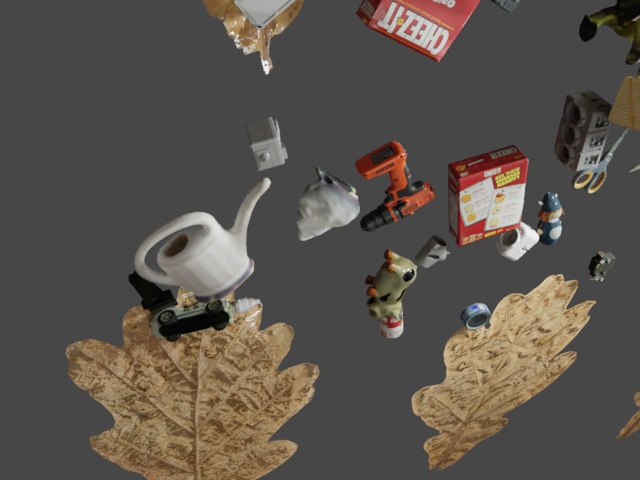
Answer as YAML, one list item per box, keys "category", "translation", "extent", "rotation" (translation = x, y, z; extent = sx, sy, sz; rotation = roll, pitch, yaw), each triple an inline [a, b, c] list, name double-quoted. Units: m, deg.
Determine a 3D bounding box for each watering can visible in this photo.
- category: "watering can"
  translation: [-0.214, 0.014, 1.087]
  extent: [0.346, 0.106, 0.220]
  rotation: [-27, 134, 8]

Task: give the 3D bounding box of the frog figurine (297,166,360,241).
- category: "frog figurine"
  translation: [0.003, -0.055, 1.089]
  extent: [0.137, 0.124, 0.158]
  rotation: [15, 114, -51]

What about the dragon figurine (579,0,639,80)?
- category: "dragon figurine"
  translation: [0.608, -0.473, 0.943]
  extent: [0.244, 0.124, 0.402]
  rotation: [-26, 123, -18]
